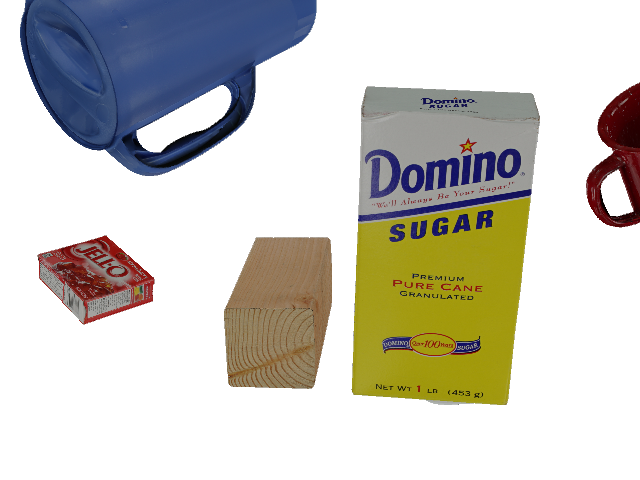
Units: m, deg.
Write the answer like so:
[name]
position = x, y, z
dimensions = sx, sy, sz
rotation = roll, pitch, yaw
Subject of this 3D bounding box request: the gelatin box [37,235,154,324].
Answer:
[gelatin box]
position = -0.207, 0.034, 0.981
dimensions = 0.073, 0.030, 0.089
rotation = -18, 40, -36

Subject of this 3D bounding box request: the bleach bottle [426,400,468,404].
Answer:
[bleach bottle]
position = 0.113, 0.005, 0.899
dimensions = 0.068, 0.251, 0.103
rotation = 1, 14, -23

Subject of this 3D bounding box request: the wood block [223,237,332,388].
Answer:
[wood block]
position = -0.040, 0.073, 1.155
dimensions = 0.091, 0.090, 0.206
rotation = 1, 20, 5

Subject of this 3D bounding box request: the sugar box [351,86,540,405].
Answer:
[sugar box]
position = 0.066, 0.006, 0.592
dimensions = 0.093, 0.176, 0.048
rotation = 2, 29, 5

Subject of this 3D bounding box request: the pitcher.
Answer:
[pitcher]
position = -0.116, -0.172, 0.913
dimensions = 0.242, 0.149, 0.145
rotation = -31, 48, -34

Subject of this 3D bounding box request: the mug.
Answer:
[mug]
position = 0.233, -0.050, 0.719
dimensions = 0.117, 0.081, 0.093
rotation = -31, 31, -4
